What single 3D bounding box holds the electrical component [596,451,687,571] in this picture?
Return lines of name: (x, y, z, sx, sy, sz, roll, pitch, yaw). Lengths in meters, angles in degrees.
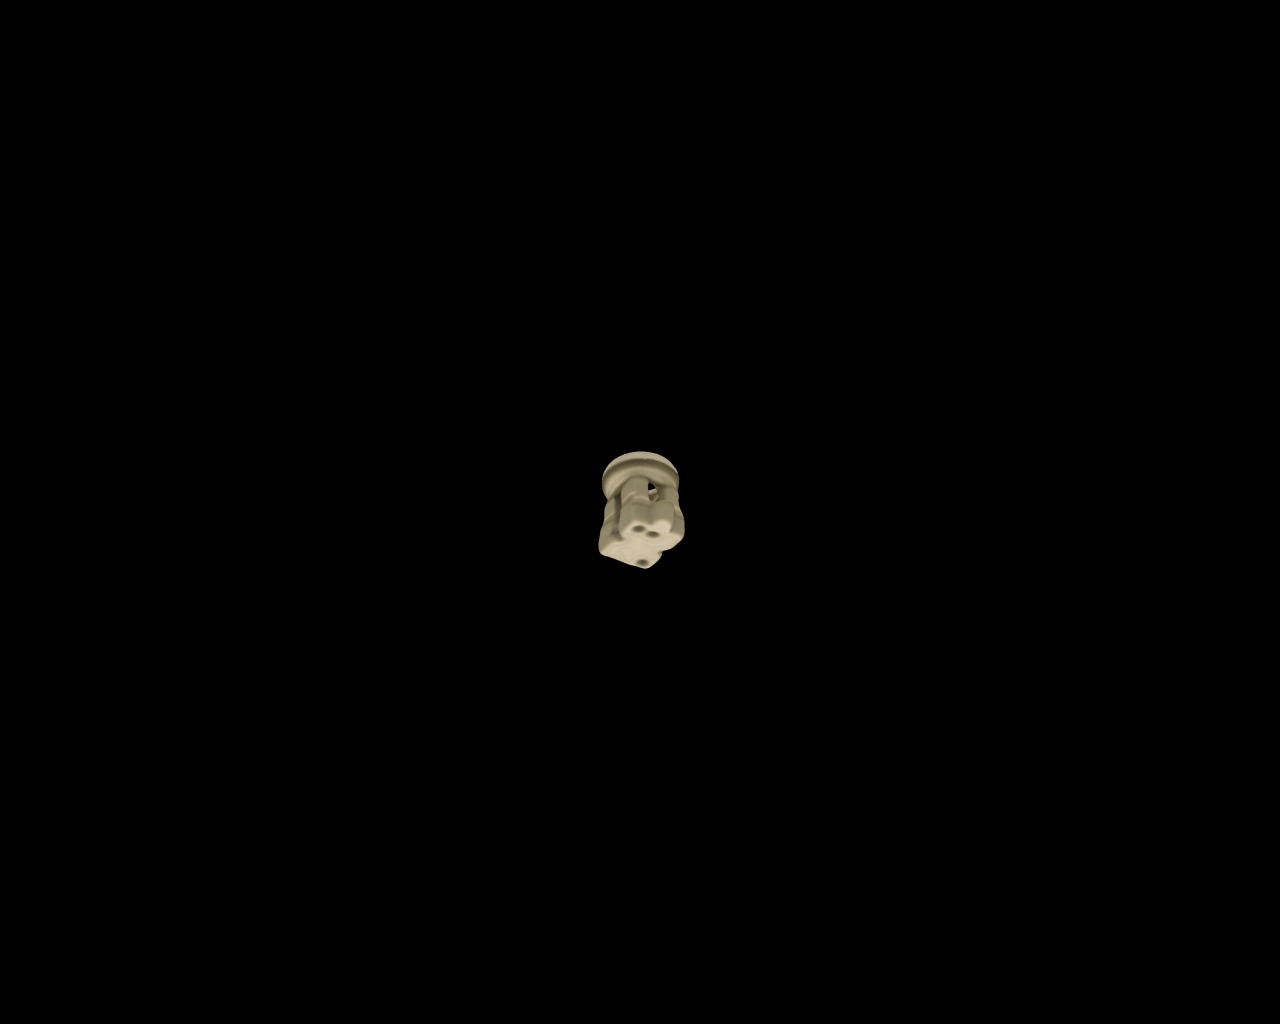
electrical component: (0.001, -0.003, 0.650, 0.048, 0.055, 0.066, 20, -40, -25)
